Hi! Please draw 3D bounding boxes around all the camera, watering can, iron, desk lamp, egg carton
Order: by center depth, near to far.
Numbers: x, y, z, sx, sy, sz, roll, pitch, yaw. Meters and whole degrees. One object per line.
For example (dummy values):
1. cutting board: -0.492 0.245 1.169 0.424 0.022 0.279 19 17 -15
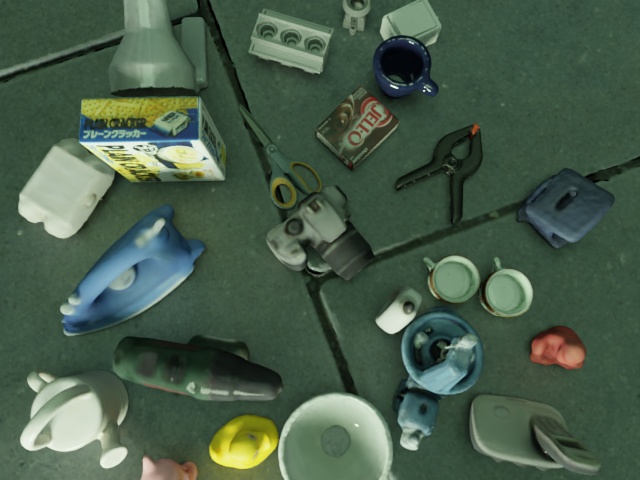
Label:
1. watering can: -0.341 0.244 0.802 0.173 0.194 0.101 17 82 2
2. iron: -0.304 0.056 0.855 0.258 0.141 0.118 -42 84 -6
3. desk lamp: -0.243 -0.289 0.868 0.118 0.213 0.203 -4 82 -1
4. camera: 0.008 0.003 0.887 0.143 0.101 0.137 -40 84 -6
5. egg carton: -0.399 -0.082 0.909 0.107 0.069 0.150 30 83 4

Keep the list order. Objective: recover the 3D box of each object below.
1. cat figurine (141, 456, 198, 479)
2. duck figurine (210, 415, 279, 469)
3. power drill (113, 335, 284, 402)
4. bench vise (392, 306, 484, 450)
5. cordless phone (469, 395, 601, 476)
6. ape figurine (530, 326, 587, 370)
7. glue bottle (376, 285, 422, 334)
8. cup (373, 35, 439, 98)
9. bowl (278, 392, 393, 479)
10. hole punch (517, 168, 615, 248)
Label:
1. cat figurine: -0.220 0.369 0.824 0.067 0.118 0.128 -5 82 -1
2. duck figurine: -0.115 0.306 0.850 0.104 0.086 0.077 -15 82 -3
3. power drill: -0.159 0.178 0.806 0.229 0.208 0.076 8 82 1
4. bench vise: 0.175 0.195 0.802 0.121 0.220 0.207 3 82 0
5. cordless phone: 0.298 0.281 0.809 0.147 0.185 0.094 7 82 1
6. ape figurine: 0.372 0.168 0.873 0.078 0.092 0.076 42 84 5
7. glue bottle: 0.121 0.100 0.838 0.037 0.173 0.078 35 83 5
8. cup: 0.138 -0.262 0.928 0.117 0.095 0.092 39 83 5
9. bowl: 0.023 0.309 0.857 0.167 0.075 0.167 0 82 -1
10. hole punch: 0.385 -0.053 0.904 0.109 0.091 0.101 -45 85 -6
